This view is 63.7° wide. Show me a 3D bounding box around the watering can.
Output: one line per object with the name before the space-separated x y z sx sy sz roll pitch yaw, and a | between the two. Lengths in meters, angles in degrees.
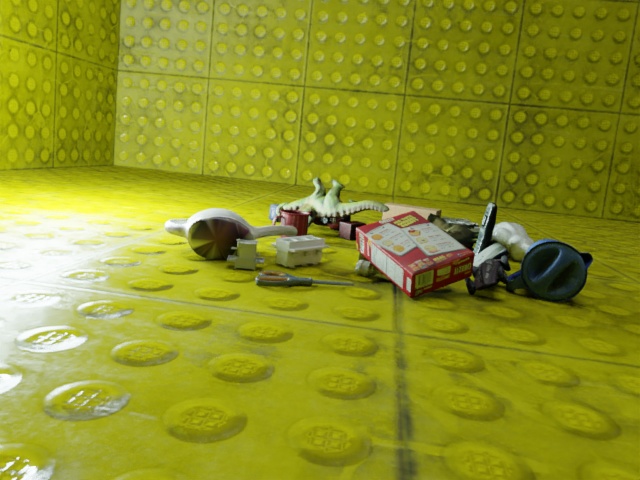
watering can | -0.209 -0.020 1.287 0.348 0.103 0.226 3 11 -15

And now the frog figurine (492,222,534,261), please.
frog figurine | 0.595 0.002 1.576 0.137 0.123 0.159 24 -5 -8

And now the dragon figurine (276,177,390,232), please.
dragon figurine | 0.005 -0.084 1.675 0.246 0.120 0.413 -42 36 -25
